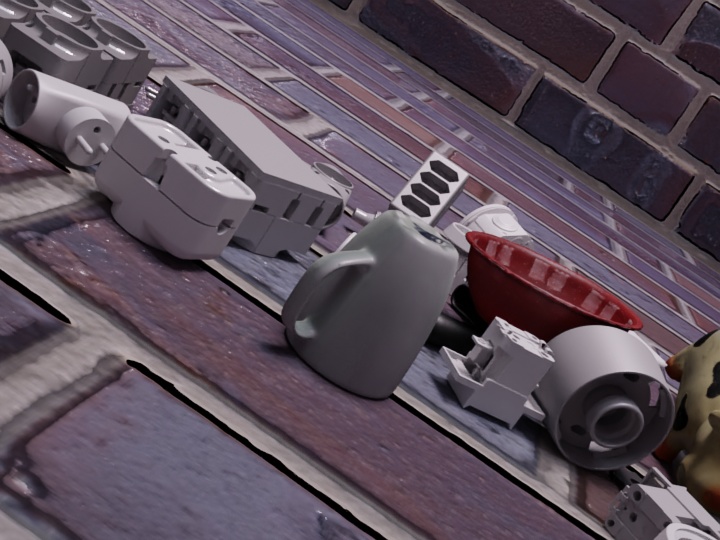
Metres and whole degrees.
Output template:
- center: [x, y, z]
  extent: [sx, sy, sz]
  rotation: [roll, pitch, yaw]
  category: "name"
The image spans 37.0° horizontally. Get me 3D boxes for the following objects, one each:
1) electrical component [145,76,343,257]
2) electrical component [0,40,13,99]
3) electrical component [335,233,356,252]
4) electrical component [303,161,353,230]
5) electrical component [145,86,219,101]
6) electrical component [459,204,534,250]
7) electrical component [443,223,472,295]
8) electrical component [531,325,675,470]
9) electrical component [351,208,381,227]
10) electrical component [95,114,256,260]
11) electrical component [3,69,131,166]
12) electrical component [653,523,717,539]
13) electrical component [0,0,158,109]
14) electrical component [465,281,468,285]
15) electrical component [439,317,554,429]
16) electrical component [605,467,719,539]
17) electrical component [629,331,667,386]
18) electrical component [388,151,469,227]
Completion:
- center: [-0.099, -0.078, 0.839]
  extent: [0.089, 0.061, 0.150]
  rotation: [15, 24, -49]
  category: "electrical component"
- center: [-0.255, -0.125, 0.682]
  extent: [0.055, 0.055, 0.047]
  rotation: [30, 19, -12]
  category: "electrical component"
- center: [0.000, 0.000, 0.843]
  extent: [0.046, 0.040, 0.040]
  rotation: [41, 15, 2]
  category: "electrical component"
- center: [-0.050, -0.076, 0.965]
  extent: [0.079, 0.044, 0.077]
  rotation: [31, 15, -9]
  category: "electrical component"
- center: [-0.154, -0.140, 0.950]
  extent: [0.079, 0.044, 0.077]
  rotation: [27, 17, -25]
  category: "electrical component"
- center: [0.137, -0.024, 1.120]
  extent: [0.080, 0.080, 0.051]
  rotation: [19, 26, -42]
  category: "electrical component"
- center: [0.091, -0.011, 1.030]
  extent: [0.048, 0.055, 0.066]
  rotation: [33, 15, -3]
  category: "electrical component"
- center: [0.181, 0.097, 0.800]
  extent: [0.099, 0.099, 0.064]
  rotation: [28, 22, -20]
  category: "electrical component"
- center: [0.021, -0.039, 1.014]
  extent: [0.061, 0.035, 0.035]
  rotation: [28, 16, -10]
  category: "electrical component"
- center: [-0.124, -0.051, 0.705]
  extent: [0.095, 0.059, 0.054]
  rotation: [40, 16, 21]
  category: "electrical component"
- center: [-0.194, -0.098, 0.740]
  extent: [0.077, 0.043, 0.079]
  rotation: [16, 23, -48]
  category: "electrical component"
- center: [0.208, 0.194, 0.622]
  extent: [0.108, 0.060, 0.108]
  rotation: [31, 15, -10]
  category: "electrical component"
- center: [-0.244, -0.177, 0.850]
  extent: [0.105, 0.060, 0.186]
  rotation: [34, 15, 2]
  category: "electrical component"
- center: [0.130, 0.016, 1.002]
  extent: [0.055, 0.047, 0.055]
  rotation: [39, -21, 18]
  category: "electrical component"
- center: [0.103, 0.073, 0.780]
  extent: [0.081, 0.063, 0.042]
  rotation: [27, 18, -25]
  category: "electrical component"
- center: [0.202, 0.172, 0.717]
  extent: [0.064, 0.042, 0.081]
  rotation: [16, 22, -38]
  category: "electrical component"
- center: [0.233, 0.085, 1.006]
  extent: [0.061, 0.061, 0.096]
  rotation: [23, 18, -35]
  category: "electrical component"
- center: [0.068, -0.069, 1.146]
  extent: [0.047, 0.083, 0.075]
  rotation: [35, -23, 9]
  category: "electrical component"
